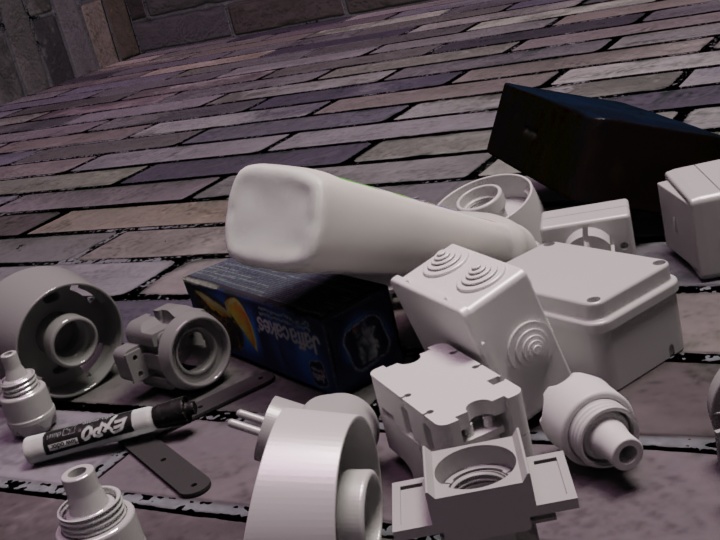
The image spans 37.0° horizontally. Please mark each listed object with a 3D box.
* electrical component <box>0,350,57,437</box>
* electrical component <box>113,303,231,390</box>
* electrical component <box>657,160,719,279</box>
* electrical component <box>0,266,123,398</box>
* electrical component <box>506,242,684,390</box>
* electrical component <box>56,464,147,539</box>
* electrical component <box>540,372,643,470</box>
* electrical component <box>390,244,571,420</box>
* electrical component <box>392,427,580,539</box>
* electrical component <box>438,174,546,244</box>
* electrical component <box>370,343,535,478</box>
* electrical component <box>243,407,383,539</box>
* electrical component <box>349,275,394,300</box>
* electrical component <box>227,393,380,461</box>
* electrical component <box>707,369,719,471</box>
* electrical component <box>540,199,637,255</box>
[{"bbox_3d":[-0.242,0.087,0.770,0.035,0.061,0.035,-13,19,4],"label":"electrical component"},{"bbox_3d":[-0.132,0.057,0.786,0.078,0.058,0.057,-28,20,-36],"label":"electrical component"},{"bbox_3d":[0.254,-0.035,0.766,0.061,0.061,0.096,-12,19,7],"label":"electrical component"},{"bbox_3d":[-0.235,0.048,0.825,0.099,0.099,0.064,-28,30,-36],"label":"electrical component"},{"bbox_3d":[0.138,0.026,0.681,0.078,0.057,0.113,-25,22,-30],"label":"electrical component"},{"bbox_3d":[-0.139,0.133,0.565,0.043,0.062,0.043,-13,19,4],"label":"electrical component"},{"bbox_3d":[0.123,0.082,0.554,0.043,0.043,0.062,-18,21,-11],"label":"electrical component"},{"bbox_3d":[0.073,0.037,0.635,0.048,0.099,0.100,-34,24,-15],"label":"electrical component"},{"bbox_3d":[0.057,0.112,0.483,0.081,0.063,0.042,-12,19,6],"label":"electrical component"},{"bbox_3d":[0.111,-0.036,0.905,0.099,0.064,0.099,-20,28,11],"label":"electrical component"},{"bbox_3d":[0.050,0.084,0.579,0.050,0.055,0.089,-20,20,-18],"label":"electrical component"},{"bbox_3d":[-0.025,0.113,0.494,0.064,0.099,0.099,-3,21,14],"label":"electrical component"},{"bbox_3d":[0.000,0.000,0.855,0.078,0.058,0.057,-11,22,12],"label":"electrical component"},{"bbox_3d":[-0.033,0.092,0.586,0.079,0.043,0.077,17,10,6],"label":"electrical component"},{"bbox_3d":[0.202,0.070,0.509,0.078,0.058,0.057,-16,22,-5],"label":"electrical component"},{"bbox_3d":[0.168,-0.014,0.790,0.066,0.047,0.076,-9,20,15],"label":"electrical component"}]
